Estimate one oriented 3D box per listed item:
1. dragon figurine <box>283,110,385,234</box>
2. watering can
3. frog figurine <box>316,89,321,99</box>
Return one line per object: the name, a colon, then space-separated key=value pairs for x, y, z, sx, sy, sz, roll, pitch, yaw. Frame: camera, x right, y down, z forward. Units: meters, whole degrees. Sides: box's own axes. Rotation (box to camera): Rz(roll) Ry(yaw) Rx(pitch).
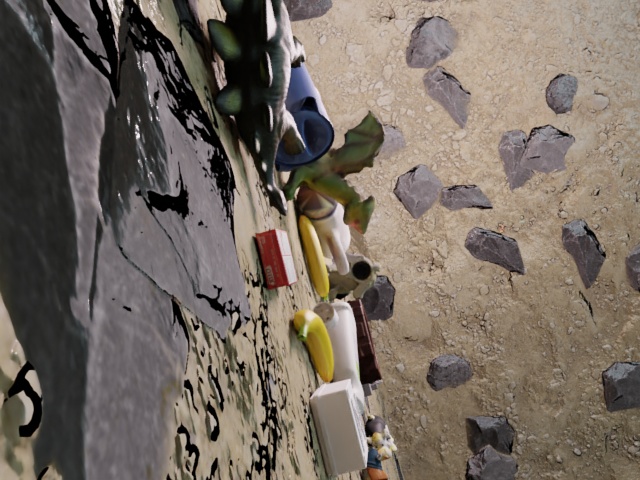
dragon figurine: x=0.021 y=-0.201 z=1.101 sx=0.120 sy=0.242 sz=0.417 roll=52 pitch=25 yaw=-68
watering can: x=0.004 y=-0.065 z=1.295 sx=0.355 sy=0.104 sz=0.219 roll=-111 pitch=-179 yaw=-51
frog figurine: x=-0.062 y=-0.380 z=1.477 sx=0.136 sy=0.121 sz=0.163 roll=35 pitch=35 yaw=-27
